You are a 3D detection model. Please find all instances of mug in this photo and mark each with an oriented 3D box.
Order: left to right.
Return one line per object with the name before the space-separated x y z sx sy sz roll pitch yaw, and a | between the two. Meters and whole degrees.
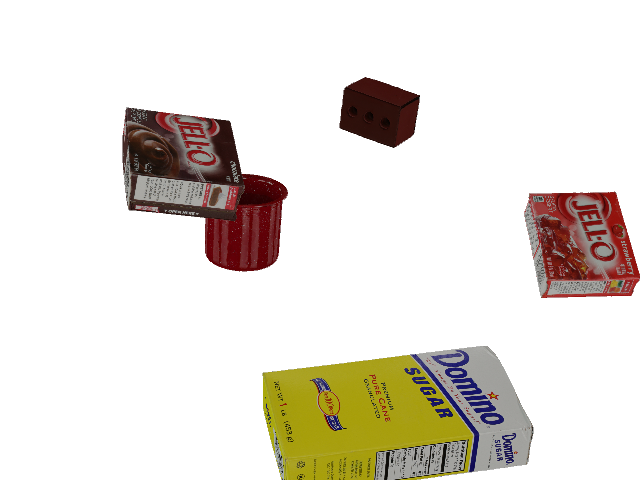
mug | -0.082 -0.023 1.170 0.093 0.081 0.117 8 25 7

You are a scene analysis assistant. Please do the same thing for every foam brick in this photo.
foam brick | 0.068 -0.150 1.243 0.078 0.053 0.051 22 34 25

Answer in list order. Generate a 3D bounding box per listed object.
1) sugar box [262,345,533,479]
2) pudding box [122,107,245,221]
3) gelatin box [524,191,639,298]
sugar box | 0.052 0.126 0.763 0.176 0.048 0.093 -8 36 -9
pudding box | -0.113 -0.063 0.866 0.090 0.039 0.113 5 35 -15
gelatin box | 0.206 0.002 0.849 0.073 0.089 0.030 -1 -37 -2
